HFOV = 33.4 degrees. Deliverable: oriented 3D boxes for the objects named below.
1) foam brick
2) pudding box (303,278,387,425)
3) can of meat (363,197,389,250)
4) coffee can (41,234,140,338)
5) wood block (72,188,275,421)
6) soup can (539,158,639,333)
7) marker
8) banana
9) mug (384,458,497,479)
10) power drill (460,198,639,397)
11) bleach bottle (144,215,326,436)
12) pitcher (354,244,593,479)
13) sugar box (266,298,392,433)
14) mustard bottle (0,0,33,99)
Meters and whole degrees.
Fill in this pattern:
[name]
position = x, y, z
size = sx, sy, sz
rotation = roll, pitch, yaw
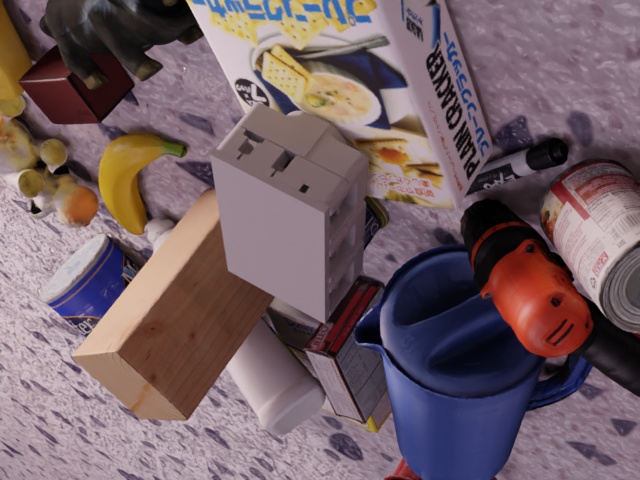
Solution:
[foam brick]
position = -0.214, -0.137, 0.937
size = 0.078, 0.051, 0.053
rotation = 6, 140, 42
[pudding box]
position = 0.035, 0.103, 0.988
size = 0.039, 0.090, 0.113
rotation = 15, 146, 34
[can of meat]
position = -0.006, 0.001, 0.888
size = 0.102, 0.083, 0.057
rotation = -6, 132, 52
[coffee can]
position = -0.233, 0.077, 1.225
size = 0.140, 0.102, 0.103
rotation = 46, 150, -19
[wood block]
position = -0.109, 0.051, 0.944
size = 0.090, 0.205, 0.091
rotation = 48, 149, -22
[soup can]
position = 0.183, 0.002, 0.650
size = 0.068, 0.068, 0.102
rotation = 54, -171, -30
[marker]
position = 0.126, -0.048, 0.740
size = 0.020, 0.020, 0.121
rotation = 45, 150, -17
[banana]
position = -0.185, -0.057, 1.040
size = 0.069, 0.037, 0.198
rotation = 38, 152, -3
[mug]
position = 0.136, 0.246, 1.104
size = 0.117, 0.081, 0.093
rotation = 30, 151, 11
[power drill]
position = 0.183, 0.054, 0.735
size = 0.187, 0.057, 0.184
rotation = 32, -162, -19
[bleach bottle]
position = -0.094, 0.073, 1.050
size = 0.251, 0.068, 0.102
rotation = 51, 173, 17
[pitcher]
position = 0.128, 0.120, 0.895
size = 0.149, 0.145, 0.243
rotation = 37, 158, 24
[sugar box]
position = 0.012, 0.117, 1.082
size = 0.093, 0.048, 0.176
rotation = 19, 145, 34
[mustard bottle]
position = -0.317, -0.212, 0.928
size = 0.096, 0.058, 0.191
rotation = 27, 151, 26
